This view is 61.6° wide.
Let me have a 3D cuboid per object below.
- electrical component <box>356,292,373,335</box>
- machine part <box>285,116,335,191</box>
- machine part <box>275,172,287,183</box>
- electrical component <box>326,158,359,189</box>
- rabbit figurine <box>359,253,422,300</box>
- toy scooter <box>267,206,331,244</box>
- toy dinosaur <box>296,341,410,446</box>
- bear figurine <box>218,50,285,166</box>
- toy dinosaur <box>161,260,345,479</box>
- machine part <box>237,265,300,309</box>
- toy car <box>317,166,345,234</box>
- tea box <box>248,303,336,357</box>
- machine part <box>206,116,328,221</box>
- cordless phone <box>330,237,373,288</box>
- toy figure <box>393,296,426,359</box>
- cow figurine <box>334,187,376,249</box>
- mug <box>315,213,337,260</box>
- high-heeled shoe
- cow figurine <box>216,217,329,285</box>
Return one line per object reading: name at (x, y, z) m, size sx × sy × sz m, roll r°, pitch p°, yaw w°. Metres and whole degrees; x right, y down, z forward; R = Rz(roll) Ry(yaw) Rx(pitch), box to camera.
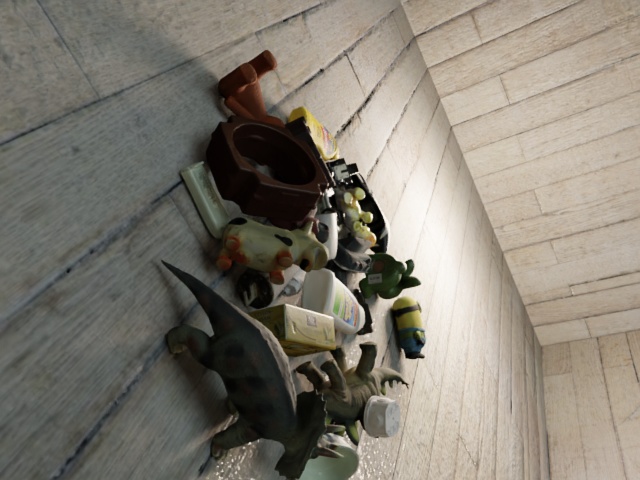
electrical component at (0.103, 0.185, 1.342) m, size 0.078 × 0.045 × 0.102 m, roll 136°, pitch -60°, yaw -89°
machine part at (-0.023, -0.189, 1.211) m, size 0.179 × 0.056 × 0.179 m, roll 64°, pitch 4°, yaw -8°
machine part at (-0.057, -0.129, 1.238) m, size 0.138 × 0.039 × 0.084 m, roll 44°, pitch 30°, yaw -39°
electrical component at (0.050, -0.178, 1.419) m, size 0.119 × 0.048 × 0.074 m, roll -29°, pitch 101°, yaw -49°
rabbit figurine at (0.186, 0.100, 1.452) m, size 0.170 × 0.159 × 0.121 m, roll 56°, pitch 19°, yaw -58°
toy scooter at (-0.063, -0.061, 1.112) m, size 0.135 × 0.075 × 0.184 m, roll 17°, pitch 22°, yaw -32°
toy dinosaur at (0.076, 0.323, 1.156) m, size 0.471 × 0.105 × 0.198 m, roll -7°, pitch 88°, yaw -52°
bear figurine at (-0.121, -0.264, 1.107) m, size 0.195 × 0.132 × 0.120 m, roll 58°, pitch 43°, yaw -14°
toy dinosaur at (-0.100, 0.199, 0.805) m, size 0.404 × 0.192 × 0.131 m, roll 66°, pitch 26°, yaw -14°
machine part at (-0.088, 0.057, 1.030) m, size 0.079 × 0.079 × 0.243 m, roll 64°, pitch 29°, yaw -16°
toy car at (0.011, -0.110, 1.330) m, size 0.073 × 0.056 × 0.201 m, roll -3°, pitch 78°, yaw -68°
tea box at (-0.054, 0.172, 1.004) m, size 0.169 × 0.098 × 0.068 m, roll 27°, pitch 53°, yaw -55°
machine part at (-0.101, -0.132, 1.008) m, size 0.201 × 0.087 × 0.202 m, roll 5°, pitch 46°, yaw -37°
cordless phone at (0.072, 0.087, 1.322) m, size 0.146 × 0.089 × 0.184 m, roll 13°, pitch 74°, yaw -60°
toy figure at (0.258, 0.250, 1.543) m, size 0.089 × 0.082 × 0.180 m, roll 32°, pitch 50°, yaw -54°
cow figurine at (0.085, -0.054, 1.408) m, size 0.068 × 0.098 × 0.167 m, roll -29°, pitch 108°, yaw -28°
mug at (-0.003, -0.004, 1.219) m, size 0.109 × 0.081 × 0.107 m, roll -12°, pitch 92°, yaw -63°
high-heeled shoe at (0.129, -0.077, 1.472) m, size 0.145 × 0.086 × 0.249 m, roll 56°, pitch 11°, yaw -61°
cow figurine at (-0.078, 0.012, 0.955) m, size 0.195 × 0.085 × 0.127 m, roll 15°, pitch 39°, yaw -13°
